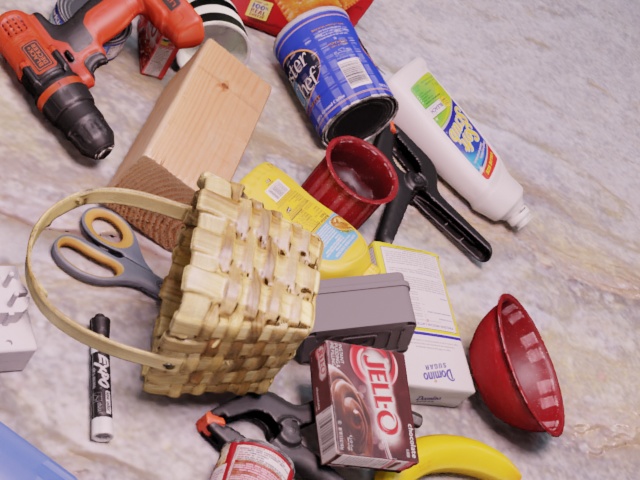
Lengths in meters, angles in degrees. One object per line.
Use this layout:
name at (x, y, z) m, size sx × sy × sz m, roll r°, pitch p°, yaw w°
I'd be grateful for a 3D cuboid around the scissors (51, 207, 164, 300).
scissors at (-0.159, 0.029, 1.027) m, size 0.201 × 0.016 × 0.096 m, roll 22°, pitch 45°, yaw -21°

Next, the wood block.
wood block at (-0.131, -0.100, 1.092) m, size 0.090 × 0.090 × 0.206 m, roll 37°, pitch 41°, yaw -17°

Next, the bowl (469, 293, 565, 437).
bowl at (0.205, 0.142, 1.148) m, size 0.162 × 0.055 × 0.162 m, roll 47°, pitch 29°, yaw -37°

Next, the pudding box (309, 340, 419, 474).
pudding box at (0.040, 0.154, 0.986) m, size 0.089 × 0.039 × 0.113 m, roll 12°, pitch 58°, yaw -28°

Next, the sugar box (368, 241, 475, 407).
sugar box at (0.100, 0.090, 1.148) m, size 0.093 × 0.048 × 0.176 m, roll 11°, pitch 53°, yaw -29°

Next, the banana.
banana at (0.121, 0.226, 1.058) m, size 0.197 × 0.037 × 0.069 m, roll -4°, pitch 77°, yaw -37°

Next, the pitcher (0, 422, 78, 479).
pitcher at (-0.297, 0.158, 0.735) m, size 0.242 × 0.145 × 0.149 m, roll 36°, pitch 76°, yaw -10°

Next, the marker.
marker at (-0.190, 0.117, 0.927) m, size 0.020 × 0.020 × 0.121 m, roll 13°, pitch 49°, yaw -29°

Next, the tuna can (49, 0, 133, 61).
tuna can at (-0.251, -0.236, 1.168) m, size 0.086 × 0.034 × 0.086 m, roll 20°, pitch 46°, yaw -23°

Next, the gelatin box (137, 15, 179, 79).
gelatin box at (-0.178, -0.238, 1.194) m, size 0.030 × 0.073 × 0.089 m, roll 12°, pitch 50°, yaw -28°

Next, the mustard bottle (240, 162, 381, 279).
mustard bottle at (-0.008, 0.002, 1.118) m, size 0.191 × 0.058 × 0.096 m, roll 37°, pitch 36°, yaw 4°

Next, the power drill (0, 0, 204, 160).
power drill at (-0.213, -0.191, 1.087) m, size 0.187 × 0.057 × 0.184 m, roll -35°, pitch 79°, yaw -19°

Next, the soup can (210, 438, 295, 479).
soup can at (-0.066, 0.226, 0.891) m, size 0.068 × 0.069 × 0.102 m, roll 32°, pitch 43°, yaw -11°

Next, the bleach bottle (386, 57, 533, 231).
bleach bottle at (0.179, -0.116, 1.368) m, size 0.251 × 0.068 × 0.102 m, roll 46°, pitch 42°, yaw 1°

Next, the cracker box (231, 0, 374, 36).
cracker box at (-0.003, -0.339, 1.304) m, size 0.164 × 0.214 × 0.072 m, roll 17°, pitch 47°, yaw -25°

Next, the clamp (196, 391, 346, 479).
clamp at (-0.027, 0.189, 0.973) m, size 0.171 × 0.039 × 0.120 m, roll 4°, pitch 55°, yaw -24°

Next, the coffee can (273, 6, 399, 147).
coffee can at (0.018, -0.195, 1.282) m, size 0.102 × 0.103 × 0.140 m, roll -8°, pitch 61°, yaw -40°

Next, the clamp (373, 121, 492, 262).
clamp at (0.103, -0.058, 1.280) m, size 0.164 × 0.036 × 0.210 m, roll -2°, pitch 55°, yaw -37°

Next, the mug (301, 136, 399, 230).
mug at (0.026, -0.064, 1.194) m, size 0.093 × 0.082 × 0.117 m, roll 16°, pitch 48°, yaw -26°
